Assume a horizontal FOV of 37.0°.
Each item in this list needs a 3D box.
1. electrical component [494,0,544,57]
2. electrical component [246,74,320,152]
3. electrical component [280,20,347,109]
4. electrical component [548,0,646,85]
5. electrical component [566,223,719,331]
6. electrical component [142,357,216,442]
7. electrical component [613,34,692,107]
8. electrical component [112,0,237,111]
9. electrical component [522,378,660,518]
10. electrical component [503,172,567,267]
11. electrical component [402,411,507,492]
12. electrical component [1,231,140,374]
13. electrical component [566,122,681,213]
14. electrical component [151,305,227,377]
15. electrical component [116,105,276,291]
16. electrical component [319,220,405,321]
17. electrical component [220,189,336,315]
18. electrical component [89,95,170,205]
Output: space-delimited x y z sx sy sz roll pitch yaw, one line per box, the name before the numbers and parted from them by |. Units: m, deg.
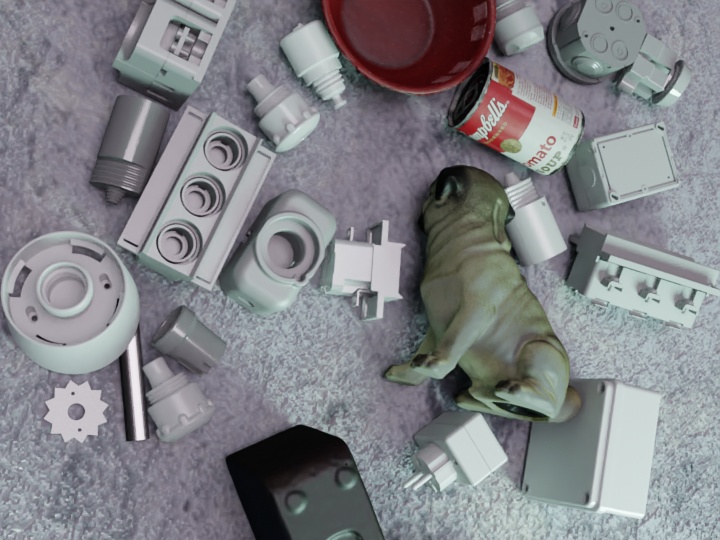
electrical component | 0.136 -0.227 0.970 0.043 0.043 0.062 -28 93 -21
electrical component | -0.067 -0.131 0.882 0.048 0.048 0.062 -41 92 -20
electrical component | -0.035 -0.172 0.900 0.040 0.040 0.078 -31 95 -21
electrical component | 0.220 -0.216 0.997 0.080 0.051 0.080 2 83 -21
electrical component | 0.254 0.008 0.977 0.121 0.078 0.063 16 100 -19
electrical component | -0.144 0.097 0.826 0.048 0.048 0.062 -30 88 -21
electrical component | 0.279 -0.186 1.020 0.055 0.048 0.066 29 74 -8
electrical component | -0.134 -0.213 0.840 0.062 0.089 0.150 25 76 -17
electrical component | 0.195 0.149 0.915 0.056 0.109 0.108 15 79 -22
electrical component | 0.148 -0.048 0.954 0.043 0.043 0.081 -25 93 -22
electrical component | 0.068 0.157 0.888 0.077 0.066 0.047 -34 96 -21
electrical component | -0.216 0.023 0.802 0.099 0.064 0.099 2 71 -6
electrical component | 0.242 -0.095 0.986 0.096 0.061 0.061 -16 90 -22
electrical component | -0.132 0.056 0.838 0.046 0.040 0.040 40 72 -18
electrical component | -0.129 -0.054 0.838 0.079 0.063 0.121 28 75 -16
electrical component | 0.000 0.000 0.894 0.064 0.042 0.081 6 81 -17
electrical component | -0.064 -0.014 0.861 0.054 0.059 0.095 35 73 -14
electrical component | -0.180 -0.089 0.833 0.043 0.043 0.081 19 78 -18
